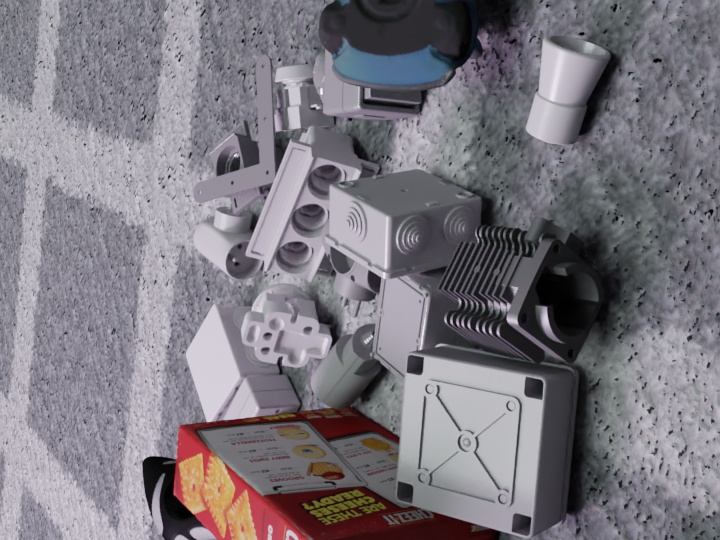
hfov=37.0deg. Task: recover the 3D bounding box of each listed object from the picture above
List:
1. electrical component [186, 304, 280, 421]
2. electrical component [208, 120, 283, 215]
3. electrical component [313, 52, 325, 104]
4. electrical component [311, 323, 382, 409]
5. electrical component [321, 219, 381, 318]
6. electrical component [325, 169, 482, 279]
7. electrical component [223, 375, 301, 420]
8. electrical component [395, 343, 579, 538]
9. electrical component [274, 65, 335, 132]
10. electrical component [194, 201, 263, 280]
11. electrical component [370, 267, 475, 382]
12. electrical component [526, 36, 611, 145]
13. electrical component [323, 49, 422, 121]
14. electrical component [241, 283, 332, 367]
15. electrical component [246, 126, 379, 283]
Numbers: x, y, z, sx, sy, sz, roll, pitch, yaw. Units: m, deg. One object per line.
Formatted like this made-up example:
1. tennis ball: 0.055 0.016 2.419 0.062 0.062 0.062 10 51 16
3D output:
1. electrical component: -0.127 0.093 1.076 0.099 0.048 0.099 -55 47 40
2. electrical component: -0.105 -0.096 1.029 0.042 0.064 0.081 -31 63 37
3. electrical component: -0.020 -0.168 0.925 0.062 0.048 0.048 57 134 49
4. electrical component: -0.005 0.077 0.899 0.081 0.043 0.043 -54 48 41
5. electrical component: 0.000 0.000 0.891 0.077 0.044 0.079 42 123 48
6. electrical component: 0.033 -0.037 0.797 0.100 0.100 0.048 32 128 51
7. electrical component: -0.087 0.149 1.017 0.076 0.047 0.065 60 136 36
8. electrical component: 0.085 0.112 0.724 0.109 0.056 0.108 8 97 35
9. electrical component: -0.052 -0.155 0.971 0.066 0.048 0.055 4 100 56
10. electrical component: -0.130 -0.039 1.087 0.077 0.043 0.079 33 116 52
11. electrical component: 0.052 0.044 0.805 0.062 0.061 0.096 37 127 50
12. electrical component: 0.132 -0.115 0.700 0.044 0.044 0.065 44 130 47
13. electrical component: 0.013 -0.170 0.859 0.061 0.062 0.096 5 94 56
14. electrical component: -0.068 0.048 0.971 0.057 0.078 0.058 -106 32 -59
15. electrical component: -0.043 -0.059 0.938 0.063 0.079 0.121 -98 28 -53
